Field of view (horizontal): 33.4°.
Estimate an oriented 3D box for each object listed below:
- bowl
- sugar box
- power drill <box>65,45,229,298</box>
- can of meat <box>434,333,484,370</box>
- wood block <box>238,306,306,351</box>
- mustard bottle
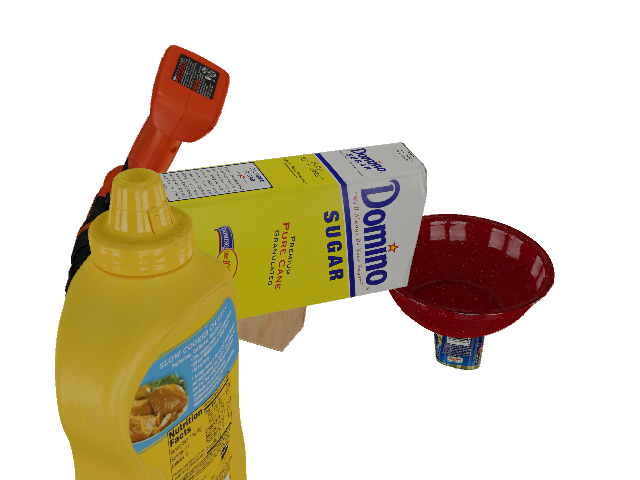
[{"bbox_3d":[0.125,0.039,0.962,0.162,0.055,0.162,2,33,-2],"label":"bowl"},{"bbox_3d":[-0.022,-0.003,0.658,0.176,0.093,0.048,-9,37,-22],"label":"sugar box"},{"bbox_3d":[-0.142,-0.049,0.850,0.057,0.188,0.184,26,32,-16],"label":"power drill"},{"bbox_3d":[0.164,0.092,1.241,0.057,0.084,0.102,7,20,2],"label":"can of meat"},{"bbox_3d":[-0.061,0.025,1.394,0.090,0.206,0.090,15,22,13],"label":"wood block"},{"bbox_3d":[-0.070,0.060,0.450,0.058,0.192,0.096,15,32,25],"label":"mustard bottle"}]
